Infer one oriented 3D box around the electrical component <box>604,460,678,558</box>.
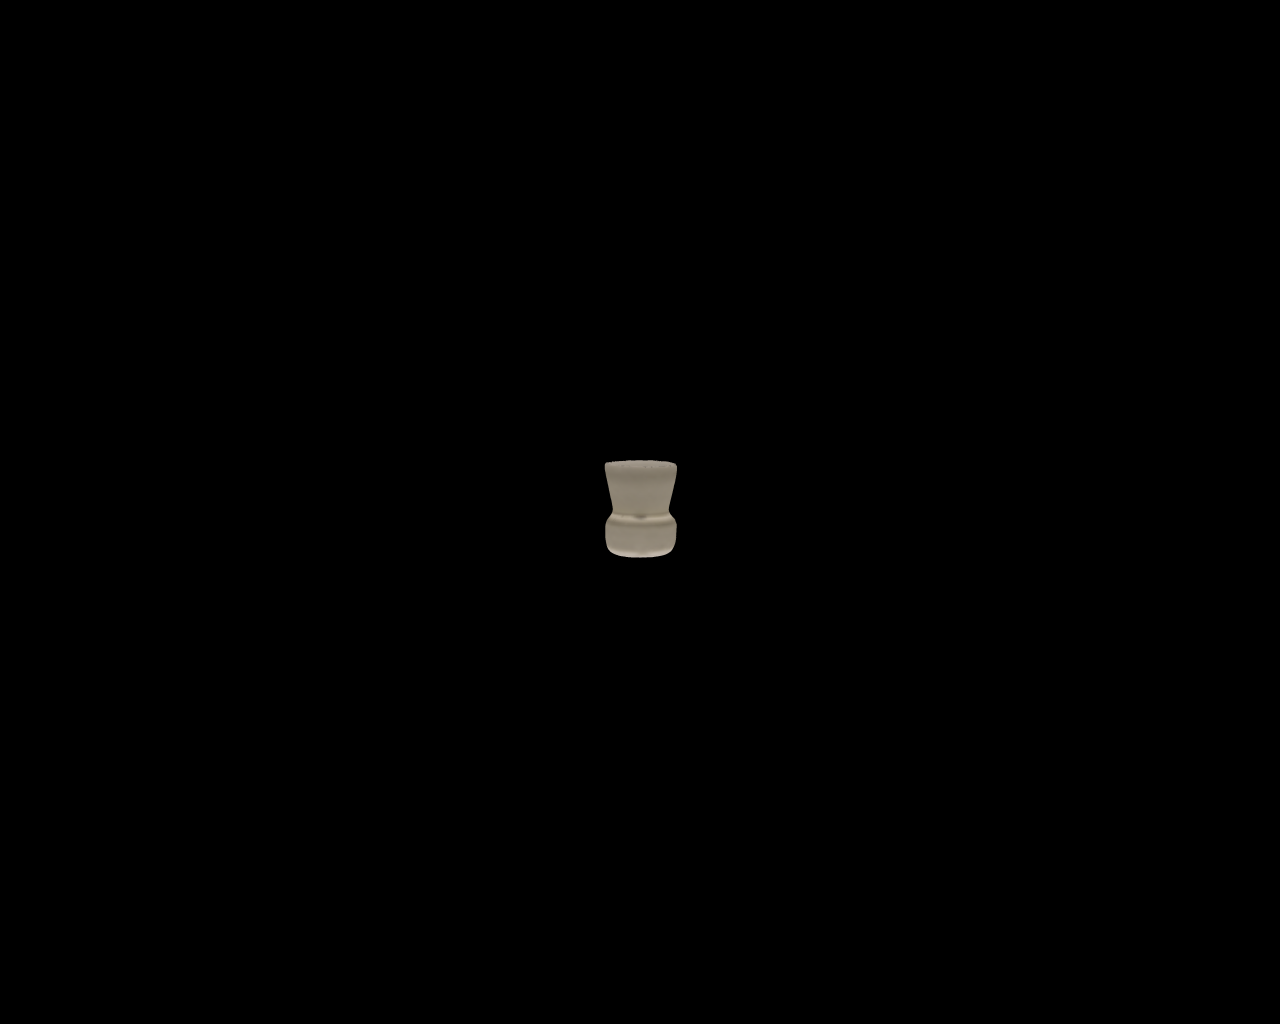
[{"bbox_3d":[0.001,-0.003,0.650,0.045,0.055,0.045,0,8,0],"label":"electrical component"}]
